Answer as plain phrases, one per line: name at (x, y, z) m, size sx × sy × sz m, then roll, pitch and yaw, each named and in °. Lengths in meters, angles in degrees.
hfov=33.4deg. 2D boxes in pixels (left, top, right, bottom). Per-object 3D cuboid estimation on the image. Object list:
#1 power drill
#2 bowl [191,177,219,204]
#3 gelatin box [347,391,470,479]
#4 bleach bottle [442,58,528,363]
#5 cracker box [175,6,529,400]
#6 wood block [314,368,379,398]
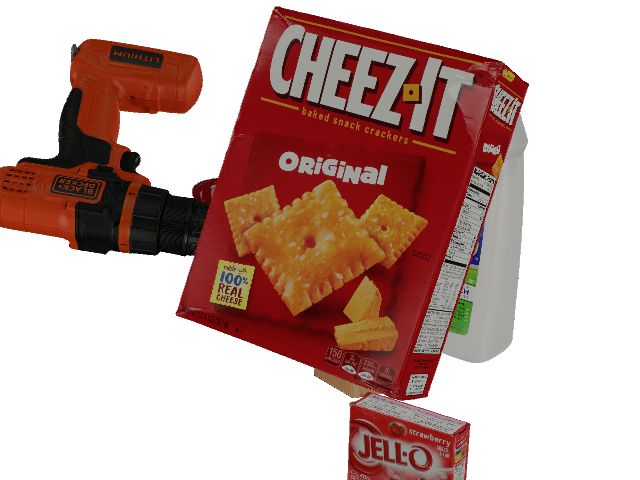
power drill at (-0.143, -0.070, 0.818) m, size 0.184 × 0.187 × 0.057 m, roll 10°, pitch -42°, yaw -2°
bowl at (-0.044, -0.012, 1.001) m, size 0.162 × 0.055 × 0.162 m, roll 9°, pitch 17°, yaw -3°
gelatin box at (0.062, 0.159, 0.778) m, size 0.089 × 0.073 × 0.030 m, roll 13°, pitch 20°, yaw 32°
bleach bottle at (0.119, -0.027, 0.884) m, size 0.103 × 0.251 × 0.067 m, roll 22°, pitch 34°, yaw 38°
cracker box at (0.018, -0.025, 0.682) m, size 0.164 × 0.214 × 0.072 m, roll 19°, pitch 3°, yaw 24°
wood block at (0.053, 0.059, 1.190) m, size 0.090 × 0.206 × 0.091 m, roll -5°, pitch 13°, yaw -30°
